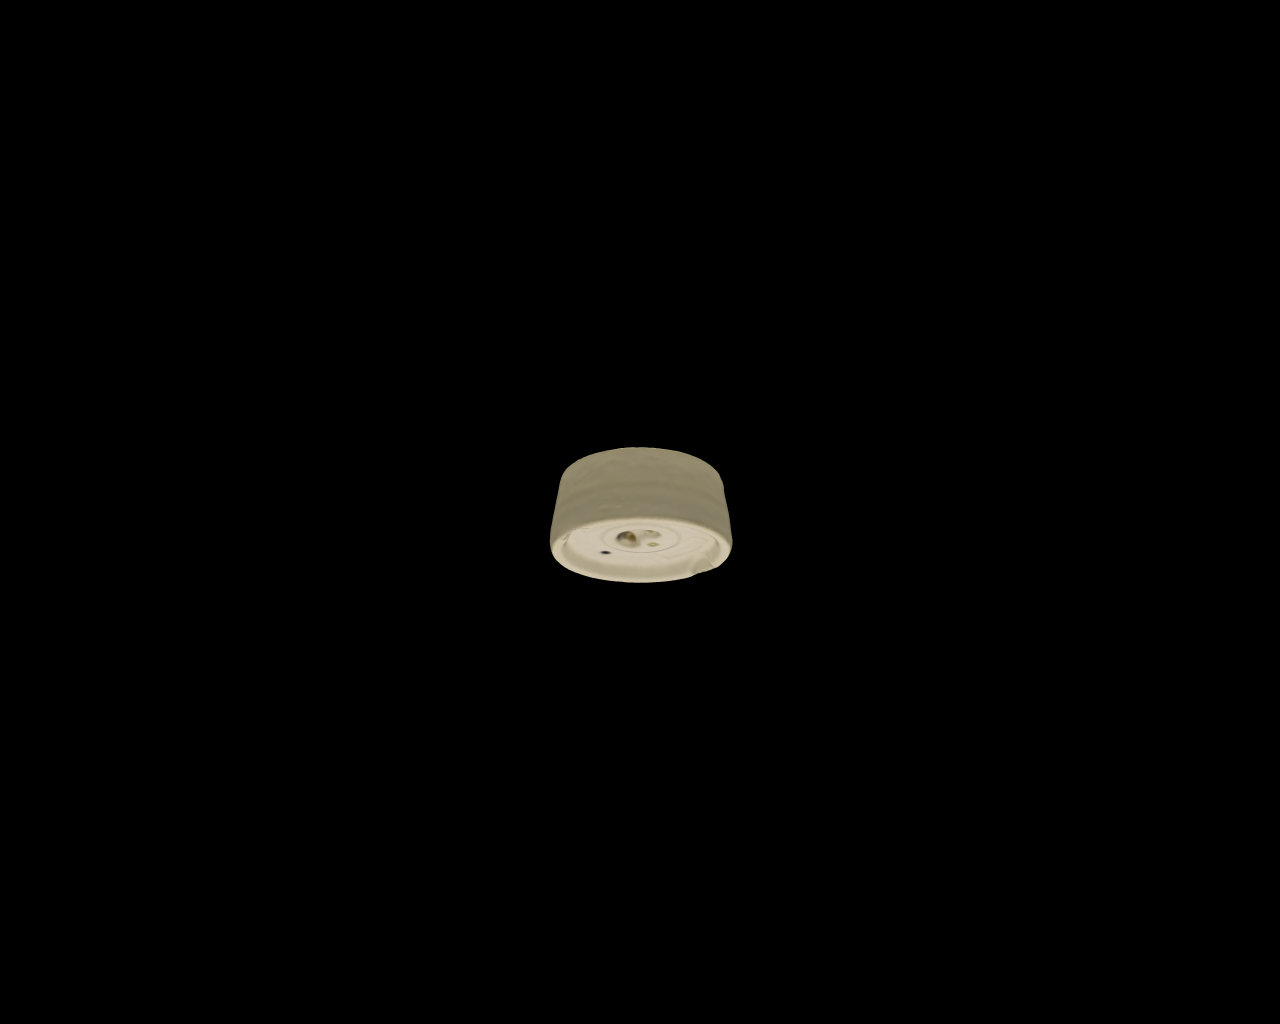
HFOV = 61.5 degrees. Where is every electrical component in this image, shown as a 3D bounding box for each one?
[{"bbox_3d":[0.001,-0.003,0.650,0.108,0.060,0.108,0,-23,0],"label":"electrical component"}]
